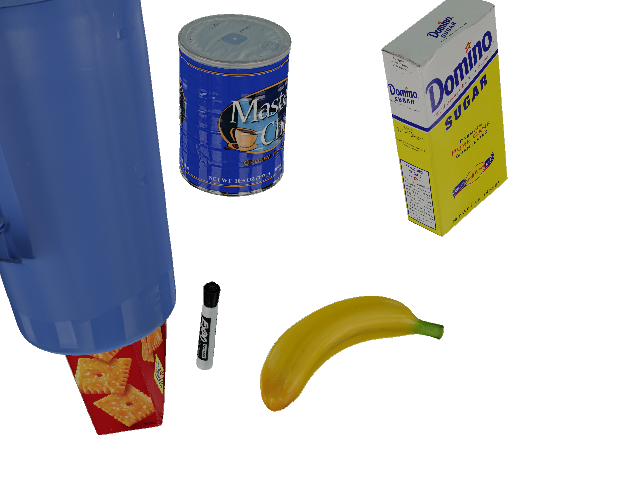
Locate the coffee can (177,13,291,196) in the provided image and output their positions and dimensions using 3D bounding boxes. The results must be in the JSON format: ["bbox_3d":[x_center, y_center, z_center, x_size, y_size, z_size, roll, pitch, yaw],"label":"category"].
[{"bbox_3d":[-0.082,-0.128,1.005,0.103,0.140,0.103,3,36,-2],"label":"coffee can"}]

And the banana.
[{"bbox_3d":[0.012,0.078,0.827,0.070,0.037,0.197,20,28,40],"label":"banana"}]

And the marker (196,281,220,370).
[{"bbox_3d":[-0.125,0.095,1.193,0.020,0.121,0.020,6,36,-5],"label":"marker"}]

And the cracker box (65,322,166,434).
[{"bbox_3d":[-0.196,0.047,0.984,0.072,0.214,0.164,-8,40,0],"label":"cracker box"}]

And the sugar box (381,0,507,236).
[{"bbox_3d":[0.104,-0.098,0.861,0.048,0.176,0.093,30,58,35],"label":"sugar box"}]

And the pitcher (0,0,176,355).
[{"bbox_3d":[-0.167,-0.048,0.664,0.149,0.243,0.145,-11,28,-9],"label":"pitcher"}]
